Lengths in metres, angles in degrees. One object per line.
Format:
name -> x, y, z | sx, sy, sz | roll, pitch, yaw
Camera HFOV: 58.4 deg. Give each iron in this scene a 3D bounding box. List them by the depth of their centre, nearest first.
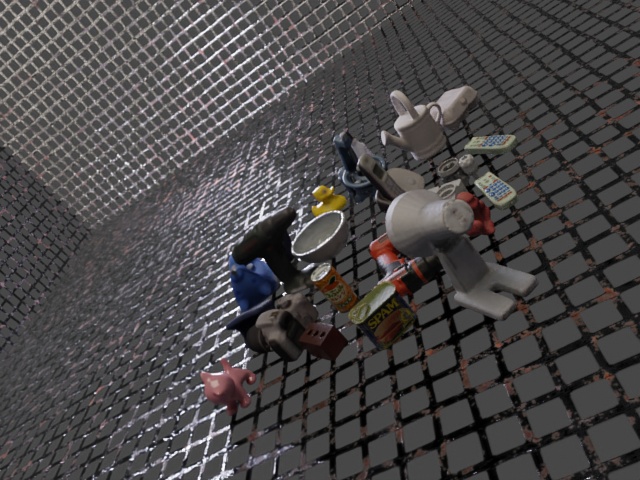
iron -> -0.198, 0.082, 1.541 | 0.118, 0.142, 0.258 | -36, 24, 6

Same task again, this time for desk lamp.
desk lamp -> 0.230, 0.010, 0.975 | 0.118, 0.214, 0.202 | -45, 25, -13

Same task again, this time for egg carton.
egg carton -> 0.371, -0.365, 1.598 | 0.150, 0.069, 0.107 | -50, 26, -23

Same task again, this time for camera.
camera -> -0.096, 0.190, 1.261 | 0.136, 0.101, 0.143 | -18, 32, 38

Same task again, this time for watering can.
watering can -> 0.244, -0.312, 1.532 | 0.173, 0.194, 0.100 | -48, 26, -19

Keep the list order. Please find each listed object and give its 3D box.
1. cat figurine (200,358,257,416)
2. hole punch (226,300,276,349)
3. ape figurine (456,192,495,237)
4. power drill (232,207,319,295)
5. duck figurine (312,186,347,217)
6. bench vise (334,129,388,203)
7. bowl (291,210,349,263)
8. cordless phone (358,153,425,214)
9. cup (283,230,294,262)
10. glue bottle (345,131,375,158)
cat figurine -> -0.198, 0.300, 1.194 | 0.067, 0.118, 0.127 | -31, 26, 18
hole punch -> -0.160, 0.188, 1.366 | 0.108, 0.091, 0.101 | -30, 26, 19
ape figurine -> 0.301, -0.056, 1.136 | 0.076, 0.092, 0.078 | -1, 44, 54
power drill -> -0.096, 0.032, 1.402 | 0.229, 0.209, 0.075 | -23, 29, 31
duck figurine -> 0.013, -0.115, 1.651 | 0.104, 0.086, 0.077 | -29, 26, 22
bench vise -> 0.082, -0.187, 1.515 | 0.206, 0.220, 0.122 | -9, 38, 48
bowl -> 0.013, 0.005, 1.457 | 0.167, 0.075, 0.167 | -31, 25, 17
cordless phone -> 0.167, -0.152, 1.376 | 0.094, 0.185, 0.148 | -21, 30, 35
cup -> -0.103, 0.023, 1.566 | 0.092, 0.095, 0.117 | -45, 25, -12
glue bottle -> 0.121, -0.236, 1.601 | 0.037, 0.173, 0.078 | -25, 28, 28
